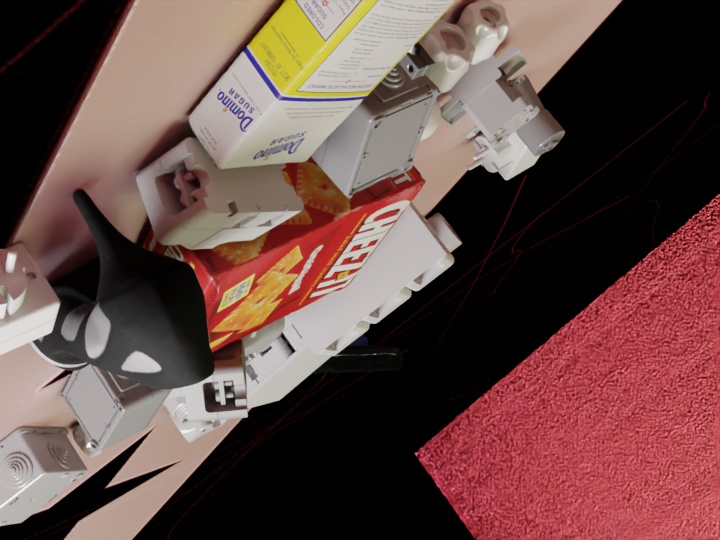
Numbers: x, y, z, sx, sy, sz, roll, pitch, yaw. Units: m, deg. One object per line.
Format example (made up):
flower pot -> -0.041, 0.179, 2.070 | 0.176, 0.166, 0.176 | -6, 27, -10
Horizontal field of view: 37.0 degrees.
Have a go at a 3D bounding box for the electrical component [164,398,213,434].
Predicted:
electrical component -> -0.171, 0.134, 1.078 | 0.048, 0.062, 0.048 | -34, 166, -10

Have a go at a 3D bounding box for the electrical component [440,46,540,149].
electrical component -> 0.104, -0.135, 0.853 | 0.081, 0.063, 0.042 | -40, 166, 13

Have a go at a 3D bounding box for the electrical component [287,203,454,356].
electrical component -> 0.000, 0.000, 0.991 | 0.150, 0.089, 0.062 | -38, 166, 8

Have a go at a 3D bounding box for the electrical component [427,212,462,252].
electrical component -> 0.063, -0.025, 1.155 | 0.077, 0.044, 0.079 | -38, 166, 9

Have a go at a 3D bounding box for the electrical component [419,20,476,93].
electrical component -> 0.047, -0.140, 0.746 | 0.043, 0.043, 0.062 | -22, 162, -45

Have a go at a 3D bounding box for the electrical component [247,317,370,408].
electrical component -> -0.061, 0.063, 1.111 | 0.186, 0.060, 0.105 | -41, 165, 19

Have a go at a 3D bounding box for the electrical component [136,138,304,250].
electrical component -> -0.090, -0.047, 0.675 | 0.056, 0.050, 0.089 | -28, 167, 34

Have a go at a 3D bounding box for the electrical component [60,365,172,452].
electrical component -> -0.197, 0.096, 0.891 | 0.061, 0.061, 0.096 | -24, 162, -41

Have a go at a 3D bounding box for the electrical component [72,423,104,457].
electrical component -> -0.239, 0.146, 1.016 | 0.061, 0.035, 0.035 | -37, 166, -7

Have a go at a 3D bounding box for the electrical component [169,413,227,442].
electrical component -> -0.165, 0.154, 1.195 | 0.077, 0.043, 0.079 | -34, 166, -7

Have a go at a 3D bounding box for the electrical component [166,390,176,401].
electrical component -> -0.176, 0.103, 1.011 | 0.065, 0.044, 0.044 | -17, 157, -42

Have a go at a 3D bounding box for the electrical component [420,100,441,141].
electrical component -> 0.041, -0.117, 0.812 | 0.040, 0.040, 0.078 | -39, 166, 12

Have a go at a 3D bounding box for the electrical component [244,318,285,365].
electrical component -> -0.123, 0.059, 0.967 | 0.095, 0.053, 0.059 | -42, 165, 23

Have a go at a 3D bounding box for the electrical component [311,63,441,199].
electrical component -> 0.006, -0.108, 0.727 | 0.062, 0.061, 0.096 | -28, 156, -31

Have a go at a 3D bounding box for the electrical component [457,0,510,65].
electrical component -> 0.081, -0.163, 0.767 | 0.035, 0.035, 0.061 | -29, 167, -28

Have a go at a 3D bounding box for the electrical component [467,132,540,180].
electrical component -> 0.134, -0.117, 1.016 | 0.077, 0.047, 0.065 | -30, 165, -22

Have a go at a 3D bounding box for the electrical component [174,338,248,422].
electrical component -> -0.122, 0.080, 0.879 | 0.056, 0.089, 0.050 | -5, 117, -5

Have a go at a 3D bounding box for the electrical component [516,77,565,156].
electrical component -> 0.152, -0.135, 0.965 | 0.044, 0.065, 0.044 | -34, 166, -10

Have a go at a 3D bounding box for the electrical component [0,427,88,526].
electrical component -> -0.303, 0.186, 0.960 | 0.100, 0.048, 0.100 | -38, 166, 4

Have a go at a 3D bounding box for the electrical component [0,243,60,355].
electrical component -> -0.212, 0.013, 0.616 | 0.066, 0.047, 0.076 | -26, 163, -35
